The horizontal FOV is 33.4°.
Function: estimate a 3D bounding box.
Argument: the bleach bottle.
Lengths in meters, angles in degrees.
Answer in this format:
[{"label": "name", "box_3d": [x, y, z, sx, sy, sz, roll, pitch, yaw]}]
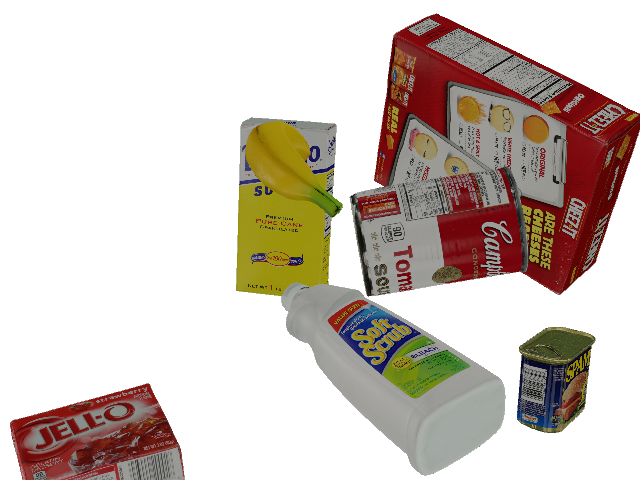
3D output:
[{"label": "bleach bottle", "box_3d": [0.042, 0.103, 0.941, 0.102, 0.068, 0.251, -23, 35, -30]}]

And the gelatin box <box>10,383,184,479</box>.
[{"label": "gelatin box", "box_3d": [-0.133, 0.123, 0.632, 0.089, 0.030, 0.073, -13, 26, -18]}]

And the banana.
[{"label": "banana", "box_3d": [-0.029, -0.063, 0.833, 0.069, 0.037, 0.198, 44, 9, -18]}]

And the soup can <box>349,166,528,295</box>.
[{"label": "soup can", "box_3d": [0.074, -0.005, 0.676, 0.102, 0.068, 0.068, -10, 0, 2]}]

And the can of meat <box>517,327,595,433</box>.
[{"label": "can of meat", "box_3d": [0.250, 0.148, 1.141, 0.058, 0.084, 0.101, 12, 18, 32]}]

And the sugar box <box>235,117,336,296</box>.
[{"label": "sugar box", "box_3d": [-0.036, -0.033, 1.082, 0.093, 0.176, 0.048, 5, 16, 12]}]

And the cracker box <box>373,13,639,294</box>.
[{"label": "cracker box", "box_3d": [0.154, -0.078, 0.927, 0.214, 0.164, 0.072, 33, 49, 28]}]
